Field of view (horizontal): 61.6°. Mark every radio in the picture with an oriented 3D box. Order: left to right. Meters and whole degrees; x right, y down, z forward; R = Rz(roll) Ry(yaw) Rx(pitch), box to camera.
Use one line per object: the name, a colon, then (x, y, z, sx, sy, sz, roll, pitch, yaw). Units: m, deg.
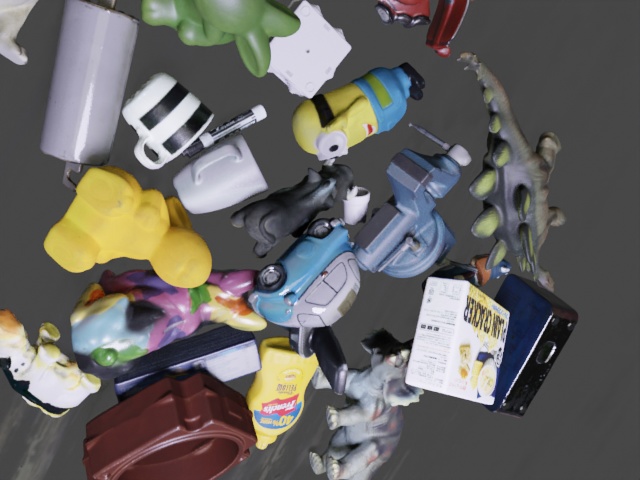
radio: (0.345, 0.188, 0.952, 0.073, 0.131, 0.229, 16, 104, -25)

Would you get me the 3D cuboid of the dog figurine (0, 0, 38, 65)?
dog figurine: (-0.328, -0.293, 0.526, 0.172, 0.121, 0.190, 20, 74, -5)

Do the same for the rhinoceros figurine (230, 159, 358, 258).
rhinoceros figurine: (-0.029, -0.051, 0.712, 0.190, 0.112, 0.073, -33, 84, -41)

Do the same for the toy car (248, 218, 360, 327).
toy car: (-0.003, 0.056, 0.682, 0.161, 0.103, 0.109, -44, 158, -10)

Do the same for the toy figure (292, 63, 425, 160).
toy figure: (0.049, -0.172, 0.713, 0.180, 0.089, 0.082, -34, 142, -7)

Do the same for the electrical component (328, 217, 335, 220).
electrical component: (-0.002, -0.002, 0.778, 0.021, 0.094, 0.063, 49, 122, 7)

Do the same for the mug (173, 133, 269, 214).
mug: (-0.129, -0.078, 0.673, 0.107, 0.109, 0.081, -28, 83, 0)

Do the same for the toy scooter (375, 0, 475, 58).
toy scooter: (0.139, -0.312, 0.700, 0.184, 0.075, 0.135, -4, 114, -25)

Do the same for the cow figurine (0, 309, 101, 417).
cow figurine: (-0.374, 0.161, 0.697, 0.098, 0.068, 0.167, -41, 119, 5)

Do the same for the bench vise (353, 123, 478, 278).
bench vise: (0.154, -0.029, 0.802, 0.223, 0.129, 0.240, -57, 140, -3)

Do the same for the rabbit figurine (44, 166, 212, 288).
rabbit figurine: (-0.208, 0.000, 0.641, 0.173, 0.162, 0.122, 31, 94, -6)

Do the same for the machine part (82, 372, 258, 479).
machine part: (-0.205, 0.284, 0.754, 0.201, 0.087, 0.200, -29, 143, 5)

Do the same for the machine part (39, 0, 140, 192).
machine part: (-0.257, -0.173, 0.597, 0.079, 0.079, 0.243, 11, 108, -25)

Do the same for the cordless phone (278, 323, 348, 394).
cordless phone: (0.004, 0.116, 0.758, 0.089, 0.184, 0.146, 1, 111, -17)

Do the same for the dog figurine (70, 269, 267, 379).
dog figurine: (-0.179, 0.093, 0.687, 0.219, 0.192, 0.108, -4, 107, -4)

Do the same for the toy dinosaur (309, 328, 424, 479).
toy dinosaur: (0.085, 0.310, 0.915, 0.192, 0.131, 0.404, -7, 120, -18)

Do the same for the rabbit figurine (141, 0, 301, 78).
rabbit figurine: (-0.106, -0.246, 0.572, 0.159, 0.170, 0.121, 36, 96, -29)

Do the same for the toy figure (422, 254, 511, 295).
toy figure: (0.248, 0.060, 0.900, 0.154, 0.064, 0.057, -22, 109, -10)

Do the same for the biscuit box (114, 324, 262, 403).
biscuit box: (-0.191, 0.182, 0.778, 0.203, 0.063, 0.059, -15, 117, -15)

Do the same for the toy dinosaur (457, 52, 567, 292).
toy dinosaur: (0.281, -0.079, 0.777, 0.470, 0.105, 0.198, 60, 43, -31)
